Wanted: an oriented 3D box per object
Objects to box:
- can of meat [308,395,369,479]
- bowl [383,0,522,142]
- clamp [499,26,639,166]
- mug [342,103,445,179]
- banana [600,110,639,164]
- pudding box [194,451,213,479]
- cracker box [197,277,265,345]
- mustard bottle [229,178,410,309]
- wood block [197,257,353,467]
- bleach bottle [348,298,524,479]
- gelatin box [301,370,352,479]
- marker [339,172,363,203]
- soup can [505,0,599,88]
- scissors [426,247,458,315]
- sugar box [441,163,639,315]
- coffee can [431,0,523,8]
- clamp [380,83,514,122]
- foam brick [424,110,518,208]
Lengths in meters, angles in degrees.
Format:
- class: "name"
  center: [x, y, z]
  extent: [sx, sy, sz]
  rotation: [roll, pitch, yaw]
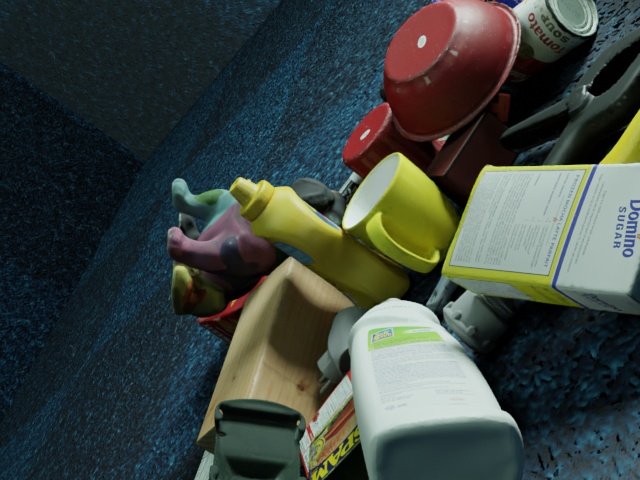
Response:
- class: "can of meat"
  center: [0.034, 0.168, 0.832]
  extent: [0.102, 0.057, 0.084]
  rotation: [-50, 14, 18]
- class: "bowl"
  center: [0.114, -0.177, 1.034]
  extent: [0.162, 0.055, 0.162]
  rotation: [-32, 41, 32]
- class: "clamp"
  center: [0.218, -0.096, 0.868]
  extent: [0.210, 0.036, 0.164]
  rotation: [-45, 20, 37]
- class: "mug"
  center: [0.077, -0.095, 1.143]
  extent: [0.093, 0.081, 0.117]
  rotation: [-50, 18, 11]
- class: "banana"
  center: [0.191, -0.035, 0.794]
  extent: [0.198, 0.037, 0.069]
  rotation: [-42, 41, 34]
- class: "pudding box"
  center: [-0.084, 0.218, 1.107]
  extent: [0.114, 0.039, 0.090]
  rotation: [-45, 19, 38]
- class: "cracker box"
  center: [-0.061, 0.043, 1.336]
  extent: [0.164, 0.072, 0.214]
  rotation: [-60, 16, -20]
- class: "mustard bottle"
  center: [-0.007, 0.001, 1.038]
  extent: [0.058, 0.191, 0.096]
  rotation: [-56, 15, -3]
- class: "wood block"
  center: [-0.039, 0.127, 1.064]
  extent: [0.090, 0.090, 0.206]
  rotation: [-43, 19, 36]
- class: "bleach bottle"
  center: [0.074, 0.102, 0.783]
  extent: [0.251, 0.102, 0.068]
  rotation: [-94, 1, -71]
- class: "gelatin box"
  center: [0.020, 0.165, 0.927]
  extent: [0.089, 0.030, 0.073]
  rotation: [-54, 17, 7]
- class: "marker"
  center: [0.033, -0.060, 1.368]
  extent: [0.121, 0.020, 0.020]
  rotation: [-53, 16, 9]
- class: "soup can"
  center: [0.213, -0.202, 1.042]
  extent: [0.102, 0.068, 0.068]
  rotation: [-34, 26, 52]
- class: "scissors"
  center: [0.113, 0.043, 0.918]
  extent: [0.201, 0.016, 0.096]
  rotation: [-62, 11, -25]
- class: "sugar box"
  center: [0.168, -0.003, 0.727]
  extent: [0.177, 0.048, 0.093]
  rotation: [8, 72, 54]
- class: "coffee can"
  center: [0.200, -0.267, 1.149]
  extent: [0.141, 0.102, 0.102]
  rotation: [-25, 33, 61]
- class: "clamp"
  center: [0.136, -0.145, 1.095]
  extent: [0.171, 0.120, 0.039]
  rotation: [-138, 43, -73]
- class: "foam brick"
  center: [0.145, -0.076, 1.012]
  extent: [0.078, 0.051, 0.053]
  rotation: [-56, 15, -8]
